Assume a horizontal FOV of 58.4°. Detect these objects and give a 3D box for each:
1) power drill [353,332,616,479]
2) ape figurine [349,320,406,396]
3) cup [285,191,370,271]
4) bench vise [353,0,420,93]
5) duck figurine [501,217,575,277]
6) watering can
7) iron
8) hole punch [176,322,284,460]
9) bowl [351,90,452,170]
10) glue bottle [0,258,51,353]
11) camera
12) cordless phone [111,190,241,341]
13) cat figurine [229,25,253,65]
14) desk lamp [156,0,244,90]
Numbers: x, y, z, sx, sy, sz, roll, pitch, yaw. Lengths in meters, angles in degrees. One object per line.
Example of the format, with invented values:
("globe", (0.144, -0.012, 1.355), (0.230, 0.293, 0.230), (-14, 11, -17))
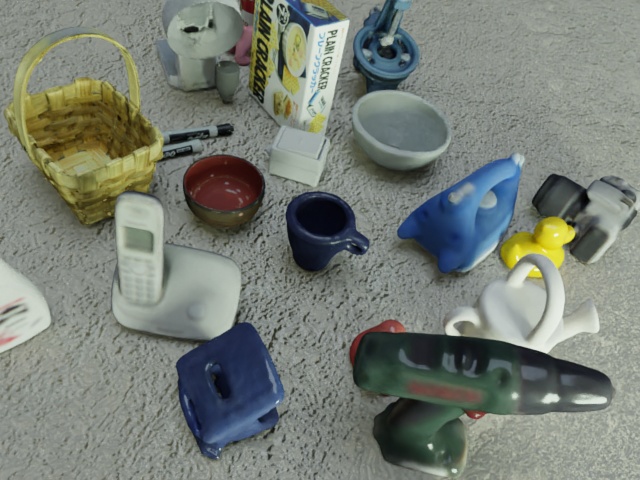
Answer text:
("power drill", (0.138, 0.165, 0.578), (0.229, 0.208, 0.075), (13, 49, -1))
("ape figurine", (0.076, 0.128, 0.672), (0.078, 0.092, 0.076), (-30, 62, -31))
("cup", (0.007, 0.003, 0.760), (0.117, 0.095, 0.092), (28, 50, 12))
("bench vise", (0.107, -0.372, 1.014), (0.122, 0.220, 0.207), (-12, 54, -21))
("duck figurine", (0.322, 0.002, 0.836), (0.105, 0.086, 0.077), (-6, 52, -17))
("watering can", (0.236, 0.091, 0.671), (0.173, 0.194, 0.100), (-14, 55, -22))
("iron", (0.236, -0.065, 0.836), (0.259, 0.141, 0.118), (-34, 64, -33))
("hole punch", (-0.098, 0.158, 0.609), (0.101, 0.091, 0.108), (-16, 56, -24))
("bowl", (0.126, -0.169, 0.944), (0.167, 0.075, 0.167), (6, 50, -7))
("glue bottle", (-0.334, 0.051, 0.593), (0.037, 0.173, 0.078), (40, 54, 21))
("camera", (0.418, -0.059, 0.899), (0.136, 0.101, 0.143), (38, 53, 19))
("cordless phone", (-0.161, 0.028, 0.642), (0.147, 0.185, 0.094), (8, 49, -5))
("cat figurine", (-0.110, -0.401, 1.058), (0.128, 0.118, 0.067), (-28, 61, -30))
("desk lamp", (-0.209, -0.352, 0.932), (0.118, 0.213, 0.203), (-13, 54, -21))
